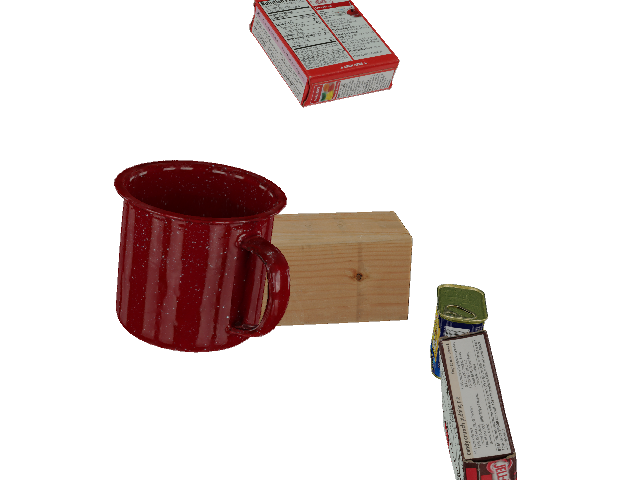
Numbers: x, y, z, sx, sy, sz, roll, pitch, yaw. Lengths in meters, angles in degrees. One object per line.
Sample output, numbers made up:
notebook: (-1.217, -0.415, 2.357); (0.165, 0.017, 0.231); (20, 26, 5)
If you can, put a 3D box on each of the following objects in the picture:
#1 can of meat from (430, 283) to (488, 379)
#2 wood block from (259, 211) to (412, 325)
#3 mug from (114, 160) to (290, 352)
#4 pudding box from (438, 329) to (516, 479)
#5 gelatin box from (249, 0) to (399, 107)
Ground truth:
can of meat: (0.160, 0.109, 1.251); (0.057, 0.084, 0.102); (7, 20, 3)
wood block: (-0.021, 0.028, 1.060); (0.206, 0.091, 0.090); (-1, 19, -9)
mug: (-0.061, 0.013, 0.583); (0.117, 0.081, 0.093); (25, 27, 35)
pudding box: (0.107, 0.132, 0.727); (0.039, 0.090, 0.113); (-9, 41, 1)
gelatin box: (0.001, -0.137, 0.752); (0.073, 0.089, 0.030); (-15, -37, -27)
